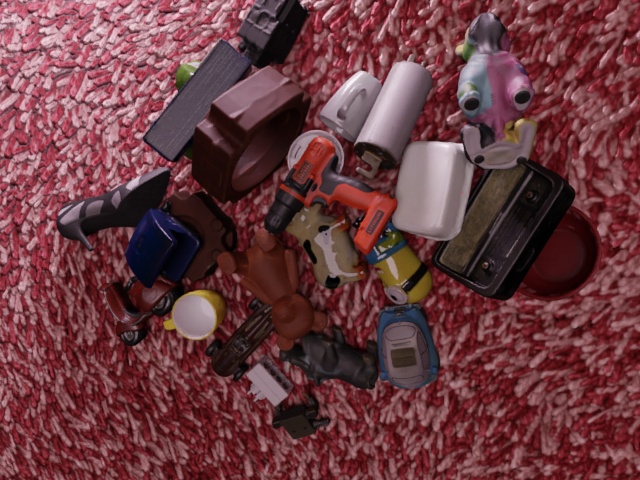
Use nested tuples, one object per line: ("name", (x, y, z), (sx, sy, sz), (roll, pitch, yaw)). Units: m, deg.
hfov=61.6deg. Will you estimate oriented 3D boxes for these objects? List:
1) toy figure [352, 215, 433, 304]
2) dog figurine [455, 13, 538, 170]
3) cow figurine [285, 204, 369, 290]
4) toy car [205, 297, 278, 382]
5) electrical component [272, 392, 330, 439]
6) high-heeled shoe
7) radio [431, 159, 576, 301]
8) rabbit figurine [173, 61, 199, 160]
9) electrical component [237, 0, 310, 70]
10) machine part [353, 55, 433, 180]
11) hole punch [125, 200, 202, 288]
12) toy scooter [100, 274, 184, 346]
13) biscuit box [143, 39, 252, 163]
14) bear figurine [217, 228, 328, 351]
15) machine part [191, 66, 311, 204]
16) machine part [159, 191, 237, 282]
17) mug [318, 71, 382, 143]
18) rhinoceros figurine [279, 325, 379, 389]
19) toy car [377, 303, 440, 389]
("toy figure", (0.129, 0.030, 0.947), (0.089, 0.082, 0.180), (-28, 89, 14))
("dog figurine", (0.268, -0.239, 0.844), (0.109, 0.219, 0.191), (-7, 135, 15))
("cow figurine", (-0.002, -0.003, 0.969), (0.127, 0.085, 0.194), (-22, 94, 7))
("toy car", (-0.139, 0.189, 1.039), (0.089, 0.053, 0.202), (45, 105, 5))
("electrical component", (-0.041, 0.343, 1.047), (0.102, 0.045, 0.078), (-26, 120, 16))
("high-heeled shoe", (-0.410, -0.082, 1.062), (0.249, 0.086, 0.145), (-42, 57, -3))
("radio", (0.299, -0.021, 0.879), (0.131, 0.073, 0.229), (39, 108, 40))
("rabbit figurine", (-0.209, -0.215, 0.958), (0.121, 0.159, 0.170), (15, 116, -1))
("electrical component", (-0.082, -0.357, 0.915), (0.058, 0.115, 0.134), (35, 103, 9))
("machine part", (0.122, -0.203, 0.879), (0.079, 0.079, 0.243), (22, 72, 8))
("hole punch", (-0.297, 0.014, 0.973), (0.116, 0.092, 0.142), (37, 108, 11))
("toy scooter", (-0.363, 0.114, 1.064), (0.184, 0.075, 0.135), (-42, 88, 19))
("biscuit box", (-0.193, -0.216, 0.851), (0.063, 0.059, 0.202), (40, 93, -9))
("bear figurine", (-0.080, 0.094, 0.961), (0.120, 0.132, 0.196), (-29, 73, 10))
("machine part", (-0.117, -0.171, 0.889), (0.087, 0.201, 0.201), (41, 59, 10))
("machine part", (-0.253, -0.006, 1.032), (0.180, 0.056, 0.179), (2, 98, 13))
("mug", (0.057, -0.235, 0.914), (0.081, 0.109, 0.107), (33, 89, 11))
("rhinoceros figurine", (0.019, 0.223, 1.005), (0.190, 0.073, 0.112), (14, 112, 7))
("toy car", (0.155, 0.197, 0.954), (0.109, 0.103, 0.161), (-8, 98, 11))
